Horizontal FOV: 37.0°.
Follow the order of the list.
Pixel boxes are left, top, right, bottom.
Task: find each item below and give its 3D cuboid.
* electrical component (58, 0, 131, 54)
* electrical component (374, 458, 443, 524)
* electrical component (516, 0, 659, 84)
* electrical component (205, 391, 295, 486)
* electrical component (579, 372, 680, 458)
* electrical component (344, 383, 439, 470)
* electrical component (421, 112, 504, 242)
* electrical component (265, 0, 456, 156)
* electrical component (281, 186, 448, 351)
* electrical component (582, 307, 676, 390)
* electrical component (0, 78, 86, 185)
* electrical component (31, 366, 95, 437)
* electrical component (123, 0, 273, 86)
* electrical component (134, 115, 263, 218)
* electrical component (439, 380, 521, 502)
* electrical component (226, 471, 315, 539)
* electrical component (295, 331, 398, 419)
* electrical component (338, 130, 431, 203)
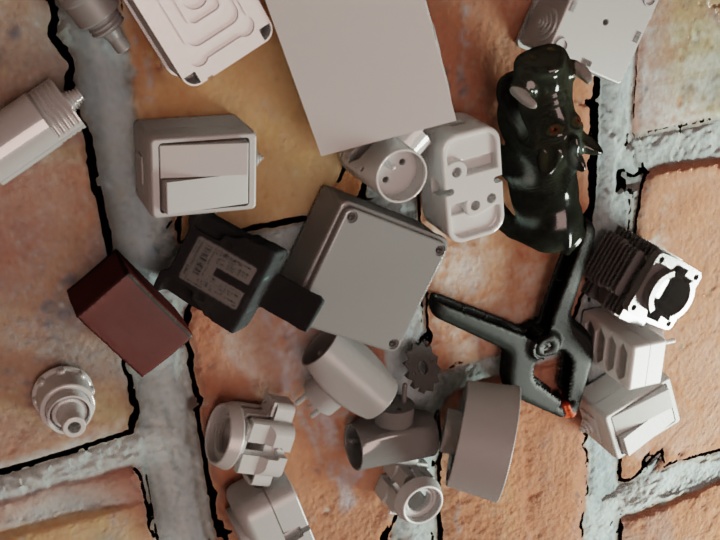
[{"bbox_3d":[-0.181,-0.177,0.746,0.035,0.035,0.061,-38,125,-6],"label":"electrical component"},{"bbox_3d":[0.047,0.205,1.008,0.048,0.055,0.066,11,107,-28],"label":"electrical component"},{"bbox_3d":[0.191,-0.210,0.895,0.100,0.048,0.099,15,105,-29],"label":"electrical component"},{"bbox_3d":[-0.095,0.142,0.913,0.057,0.058,0.078,13,102,-30],"label":"electrical component"},{"bbox_3d":[0.265,0.142,1.078,0.096,0.061,0.061,-29,121,-11],"label":"electrical component"},{"bbox_3d":[0.030,0.139,0.977,0.077,0.044,0.079,-7,115,-22],"label":"electrical component"},{"bbox_3d":[0.081,-0.079,0.895,0.054,0.059,0.095,-16,118,-18],"label":"electrical component"},{"bbox_3d":[-0.005,-0.188,0.779,0.105,0.060,0.186,-14,125,9],"label":"electrical component"},{"bbox_3d":[0.000,0.000,0.895,0.109,0.056,0.108,19,103,-30],"label":"electrical component"},{"bbox_3d":[0.267,0.070,1.033,0.076,0.083,0.047,-9,116,-21],"label":"electrical component"},{"bbox_3d":[-0.229,-0.100,0.752,0.081,0.043,0.043,-36,122,-6],"label":"electrical component"},{"bbox_3d":[-0.227,0.107,0.834,0.048,0.062,0.048,-10,116,-21],"label":"electrical component"},{"bbox_3d":[-0.123,-0.196,0.751,0.078,0.057,0.113,-35,122,-7],"label":"electrical component"},{"bbox_3d":[-0.116,-0.078,0.804,0.096,0.061,0.061,-7,115,-22],"label":"electrical component"},{"bbox_3d":[0.106,0.153,0.985,0.060,0.108,0.108,12,109,3],"label":"electrical component"},{"bbox_3d":[-0.080,0.228,0.960,0.059,0.054,0.095,-25,120,-13],"label":"electrical component"},{"bbox_3d":[-0.022,0.100,0.934,0.079,0.043,0.077,-40,111,18],"label":"electrical component"},{"bbox_3d":[0.029,-0.098,0.853,0.079,0.077,0.043,-47,122,0],"label":"electrical component"}]
